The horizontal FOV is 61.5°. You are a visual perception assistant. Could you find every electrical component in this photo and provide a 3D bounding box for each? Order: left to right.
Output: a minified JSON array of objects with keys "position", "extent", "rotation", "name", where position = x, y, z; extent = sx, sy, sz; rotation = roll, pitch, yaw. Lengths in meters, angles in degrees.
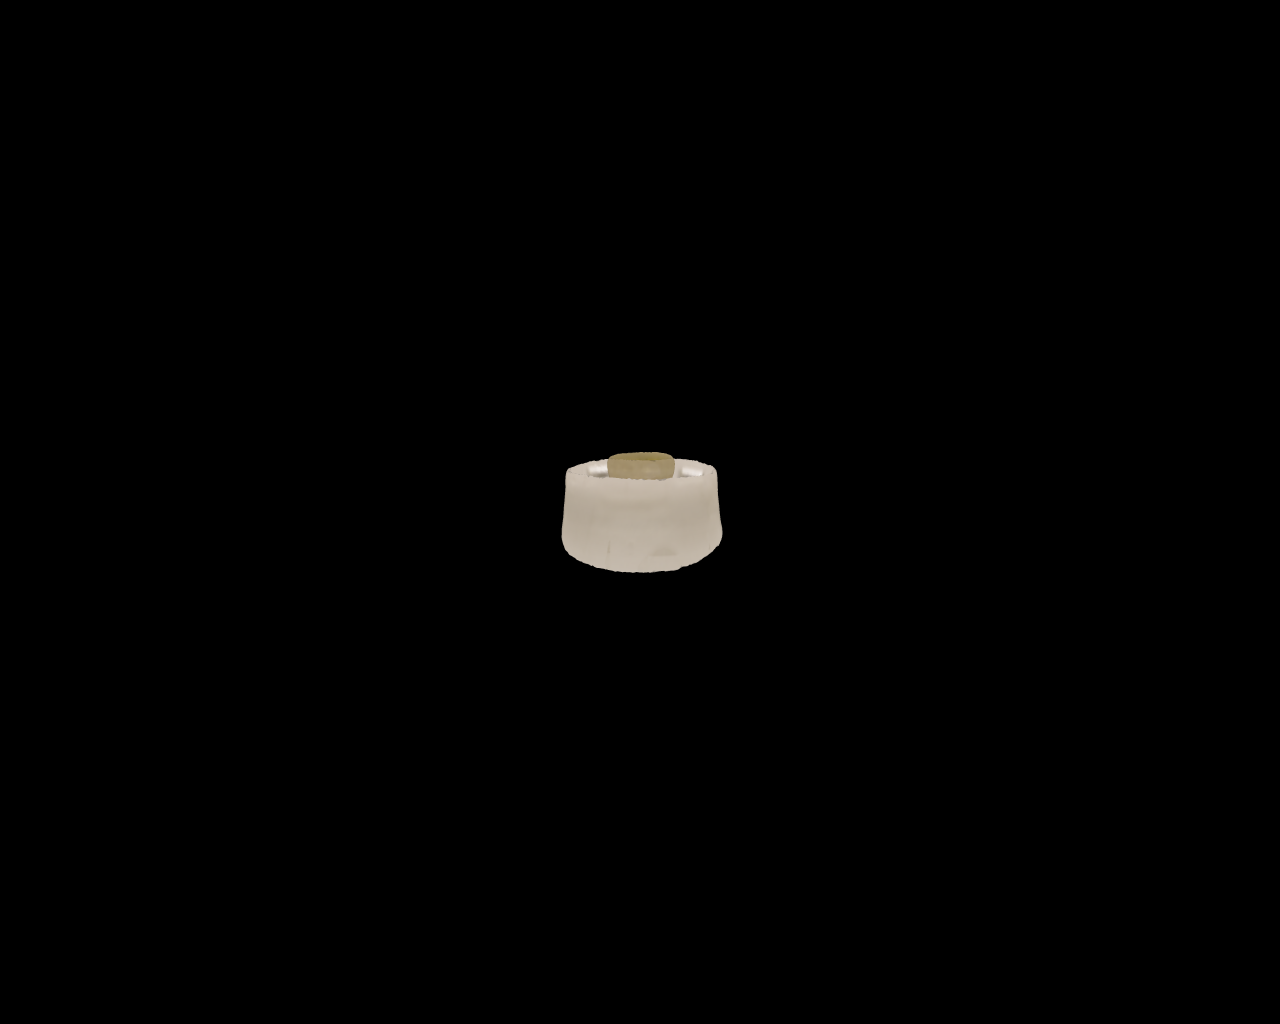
[{"position":[0.001,-0.003,0.650],"extent":[0.099,0.064,0.099],"rotation":[0,11,0],"name":"electrical component"}]
